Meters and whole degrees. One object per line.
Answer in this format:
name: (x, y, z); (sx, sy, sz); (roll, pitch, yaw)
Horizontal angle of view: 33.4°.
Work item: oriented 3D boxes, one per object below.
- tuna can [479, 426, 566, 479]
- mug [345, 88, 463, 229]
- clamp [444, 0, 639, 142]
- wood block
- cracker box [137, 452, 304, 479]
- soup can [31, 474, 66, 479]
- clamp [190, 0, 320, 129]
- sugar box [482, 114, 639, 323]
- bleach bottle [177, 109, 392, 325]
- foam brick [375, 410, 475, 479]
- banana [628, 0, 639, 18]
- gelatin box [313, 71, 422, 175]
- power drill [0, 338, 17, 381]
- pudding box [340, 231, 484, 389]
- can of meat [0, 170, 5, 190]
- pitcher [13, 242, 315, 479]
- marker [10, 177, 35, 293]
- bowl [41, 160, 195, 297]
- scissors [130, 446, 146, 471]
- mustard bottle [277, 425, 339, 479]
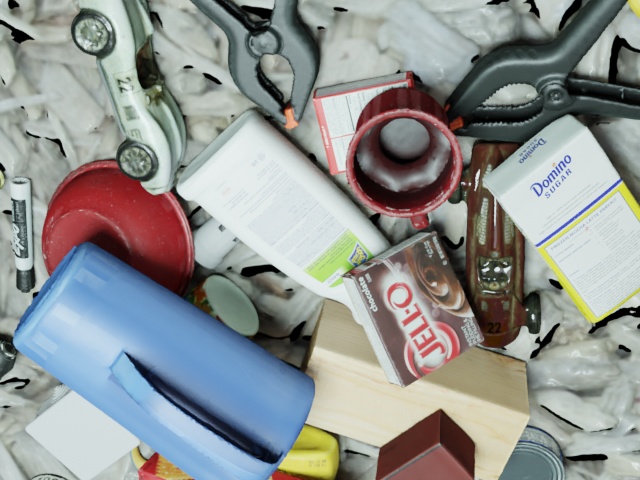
tuna can: (0.203, 0.230, 1.078); (0.086, 0.033, 0.086); (3, 117, 6)
mug: (0.072, -0.066, 0.884); (0.093, 0.081, 0.117); (-15, 113, 11)
clamp: (0.204, -0.125, 0.885); (0.210, 0.036, 0.164); (-23, 127, 30)
wood block: (0.085, 0.143, 1.018); (0.206, 0.090, 0.090); (18, 118, -2)
cracker box: (-0.074, 0.308, 1.077); (0.214, 0.072, 0.164); (13, 121, 26)
soup can: (-0.303, 0.310, 1.147); (0.068, 0.102, 0.068); (3, 117, 6)
clamp: (-0.039, -0.180, 0.901); (0.120, 0.039, 0.171); (-18, 119, 22)
sugar box: (0.223, -0.016, 0.913); (0.093, 0.048, 0.176); (-38, 119, 6)
bleach bottle: (-0.006, 0.001, 0.973); (0.103, 0.068, 0.250); (-41, 107, 15)
foam brick: (0.096, 0.202, 0.966); (0.078, 0.053, 0.051); (-38, 107, 24)
banana: (0.317, -0.181, 0.853); (0.197, 0.037, 0.070); (25, 119, -5)
gelatin box: (0.045, -0.103, 0.933); (0.089, 0.030, 0.073); (-11, 114, 10)
power drill: (-0.424, 0.108, 1.087); (0.185, 0.057, 0.187); (-35, 107, 22)
pudding box: (0.082, 0.061, 0.943); (0.090, 0.039, 0.113); (-28, 97, -19)
can of meat: (-0.363, -0.057, 0.997); (0.084, 0.057, 0.102); (-38, 106, 25)
pitcher: (-0.132, 0.112, 0.904); (0.242, 0.145, 0.149); (36, 142, -14)
marker: (-0.288, -0.002, 1.034); (0.020, 0.020, 0.121); (7, 117, 4)
bowl: (-0.199, 0.011, 0.985); (0.162, 0.055, 0.162); (6, 107, 20)
scissors: (-0.187, 0.278, 1.165); (0.096, 0.016, 0.202); (32, 116, -7)
mustard bottle: (-0.026, 0.285, 1.122); (0.096, 0.058, 0.192); (6, 118, 16)
